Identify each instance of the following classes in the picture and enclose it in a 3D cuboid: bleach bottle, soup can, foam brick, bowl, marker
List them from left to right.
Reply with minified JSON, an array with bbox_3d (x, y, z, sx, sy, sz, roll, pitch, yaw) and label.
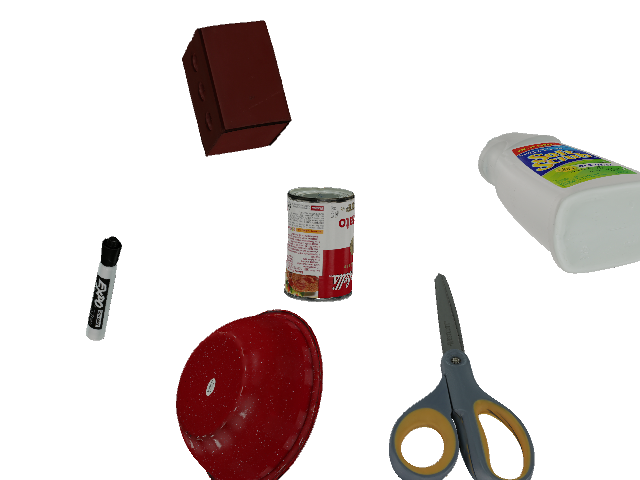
[{"bbox_3d":[-0.212,0.047,1.046,0.020,0.121,0.020,12,33,-8],"label":"marker"},{"bbox_3d":[-0.072,0.128,0.892,0.055,0.162,0.162,24,-15,-37],"label":"bowl"},{"bbox_3d":[-0.059,-0.106,0.744,0.051,0.078,0.053,-11,-11,-21],"label":"foam brick"},{"bbox_3d":[-0.001,0.002,1.050,0.068,0.102,0.068,2,12,-1],"label":"soup can"},{"bbox_3d":[0.192,-0.047,0.909,0.102,0.068,0.251,-10,20,-11],"label":"bleach bottle"}]

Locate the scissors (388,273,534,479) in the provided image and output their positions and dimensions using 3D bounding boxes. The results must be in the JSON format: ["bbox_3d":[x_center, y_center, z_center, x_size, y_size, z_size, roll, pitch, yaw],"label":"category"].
[{"bbox_3d":[0.073,0.091,0.700,0.096,0.016,0.202,-10,38,-13],"label":"scissors"}]
